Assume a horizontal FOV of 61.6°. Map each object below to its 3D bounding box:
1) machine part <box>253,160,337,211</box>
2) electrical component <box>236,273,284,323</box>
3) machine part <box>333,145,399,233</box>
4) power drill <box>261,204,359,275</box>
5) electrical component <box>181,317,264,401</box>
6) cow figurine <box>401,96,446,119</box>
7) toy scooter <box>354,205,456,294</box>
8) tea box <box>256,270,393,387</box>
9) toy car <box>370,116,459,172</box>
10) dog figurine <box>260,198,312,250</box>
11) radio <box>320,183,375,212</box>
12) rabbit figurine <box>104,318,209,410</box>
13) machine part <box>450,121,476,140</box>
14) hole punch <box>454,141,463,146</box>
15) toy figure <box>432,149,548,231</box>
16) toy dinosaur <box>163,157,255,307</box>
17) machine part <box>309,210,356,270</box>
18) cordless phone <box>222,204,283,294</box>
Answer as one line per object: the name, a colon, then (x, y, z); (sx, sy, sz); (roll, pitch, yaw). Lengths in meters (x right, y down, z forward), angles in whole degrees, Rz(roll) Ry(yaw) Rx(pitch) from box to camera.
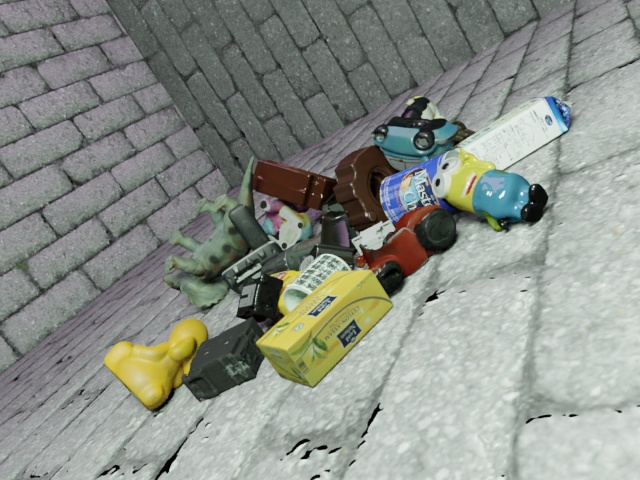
machine part: (-0.055, -0.139, 1.363); (0.202, 0.087, 0.201); (20, 7, 20)
electrical component: (-0.113, 0.103, 0.935); (0.119, 0.047, 0.075); (-14, 60, 57)
machine part: (0.107, -0.101, 1.062); (0.056, 0.179, 0.179); (-14, 23, 47)
power drill: (-0.002, -0.003, 1.142); (0.232, 0.086, 0.207); (-19, 16, 39)
electrical component: (-0.147, 0.185, 0.870); (0.115, 0.058, 0.134); (-27, 16, 15)
cow figurine: (0.212, -0.261, 1.217); (0.068, 0.098, 0.167); (-17, 23, 49)
toy scooter: (0.120, 0.012, 0.845); (0.184, 0.075, 0.135); (-42, 17, -17)
tea box: (0.007, 0.117, 0.748); (0.169, 0.068, 0.098); (-40, 15, -29)
toy car: (0.179, -0.175, 1.025); (0.162, 0.102, 0.109); (9, 30, 28)
dog figurine: (-0.071, -0.044, 1.374); (0.219, 0.192, 0.108); (-9, -56, -65)
radio: (0.124, -0.112, 1.239); (0.230, 0.073, 0.131); (-22, 18, 33)
rabbit figurine: (-0.264, 0.201, 0.938); (0.173, 0.121, 0.162); (-41, 21, -32)
machine part: (0.276, -0.231, 1.309); (0.079, 0.079, 0.243); (-42, 17, -32)
hole punch: (0.272, -0.166, 1.119); (0.116, 0.092, 0.142); (-1, 8, -9)
toy figure: (0.244, -0.067, 0.790); (0.082, 0.089, 0.180); (-48, 41, -14)
toy dinosaur: (-0.229, 0.007, 1.266); (0.405, 0.192, 0.131); (-43, 40, 12)
machine part: (0.024, 0.000, 0.981); (0.084, 0.039, 0.139); (4, 45, 0)
cordless phone: (-0.170, 0.024, 1.195); (0.146, 0.184, 0.089); (-33, 19, -1)
